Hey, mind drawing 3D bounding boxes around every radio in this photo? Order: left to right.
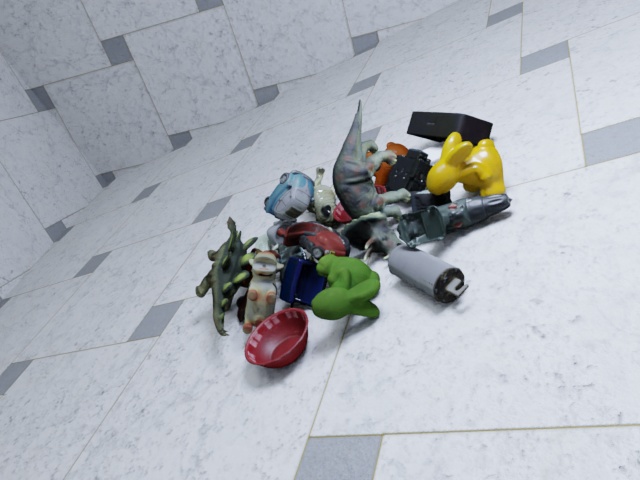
[{"bbox_3d":[0.364,-0.311,1.510,0.230,0.131,0.073,29,108,59],"label":"radio"}]

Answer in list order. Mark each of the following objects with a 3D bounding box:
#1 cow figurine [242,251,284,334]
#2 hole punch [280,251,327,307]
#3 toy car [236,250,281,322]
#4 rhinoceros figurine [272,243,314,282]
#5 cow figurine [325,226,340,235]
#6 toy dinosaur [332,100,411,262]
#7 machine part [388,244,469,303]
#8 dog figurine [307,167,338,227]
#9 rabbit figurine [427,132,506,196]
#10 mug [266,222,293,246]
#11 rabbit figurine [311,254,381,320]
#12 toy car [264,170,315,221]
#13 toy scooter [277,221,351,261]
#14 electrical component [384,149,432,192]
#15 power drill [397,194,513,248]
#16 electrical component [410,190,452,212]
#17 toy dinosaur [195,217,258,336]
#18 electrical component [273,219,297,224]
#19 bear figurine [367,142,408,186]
[{"bbox_3d":[-0.135,0.117,1.278,0.085,0.194,0.127,6,22,-5],"label":"cow figurine"},{"bbox_3d":[-0.054,0.096,1.270,0.116,0.092,0.142,10,88,50],"label":"hole punch"},{"bbox_3d":[-0.156,0.119,1.376,0.202,0.053,0.089,-64,27,6],"label":"toy car"},{"bbox_3d":[-0.077,0.063,1.428,0.112,0.073,0.190,-39,28,11],"label":"rhinoceros figurine"},{"bbox_3d":[-0.005,-0.003,1.424,0.068,0.098,0.168,-48,32,-20],"label":"cow figurine"},{"bbox_3d":[0.100,-0.132,1.319,0.192,0.404,0.131,-22,-5,-24],"label":"toy dinosaur"},{"bbox_3d":[0.214,0.066,1.102,0.079,0.079,0.243,-38,29,-10],"label":"machine part"},{"bbox_3d":[-0.008,-0.095,1.600,0.172,0.121,0.190,128,155,-48],"label":"dog figurine"},{"bbox_3d":[0.329,-0.159,1.241,0.173,0.162,0.122,-15,34,-5],"label":"rabbit figurine"},{"bbox_3d":[-0.108,-0.022,1.590,0.109,0.080,0.107,-37,21,-21],"label":"mug"},{"bbox_3d":[0.053,0.121,1.142,0.159,0.121,0.170,8,28,23],"label":"rabbit figurine"},{"bbox_3d":[-0.084,-0.111,1.525,0.161,0.109,0.103,-45,37,17],"label":"toy car"},{"bbox_3d":[-0.022,0.001,1.274,0.135,0.075,0.184,1,24,-38],"label":"toy scooter"},{"bbox_3d":[0.240,-0.176,1.437,0.115,0.058,0.134,27,95,59],"label":"electrical component"},{"bbox_3d":[0.275,-0.049,1.158,0.232,0.086,0.207,-16,6,38],"label":"power drill"},{"bbox_3d":[0.257,-0.097,1.331,0.119,0.047,0.075,0,13,44],"label":"electrical component"},{"bbox_3d":[-0.246,0.091,1.415,0.198,0.105,0.472,-52,28,36],"label":"toy dinosaur"},{"bbox_3d":[-0.117,-0.047,1.699,0.094,0.021,0.063,-9,35,35],"label":"electrical component"},{"bbox_3d":[0.192,-0.218,1.584,0.196,0.120,0.131,-28,-33,-57],"label":"bear figurine"}]
